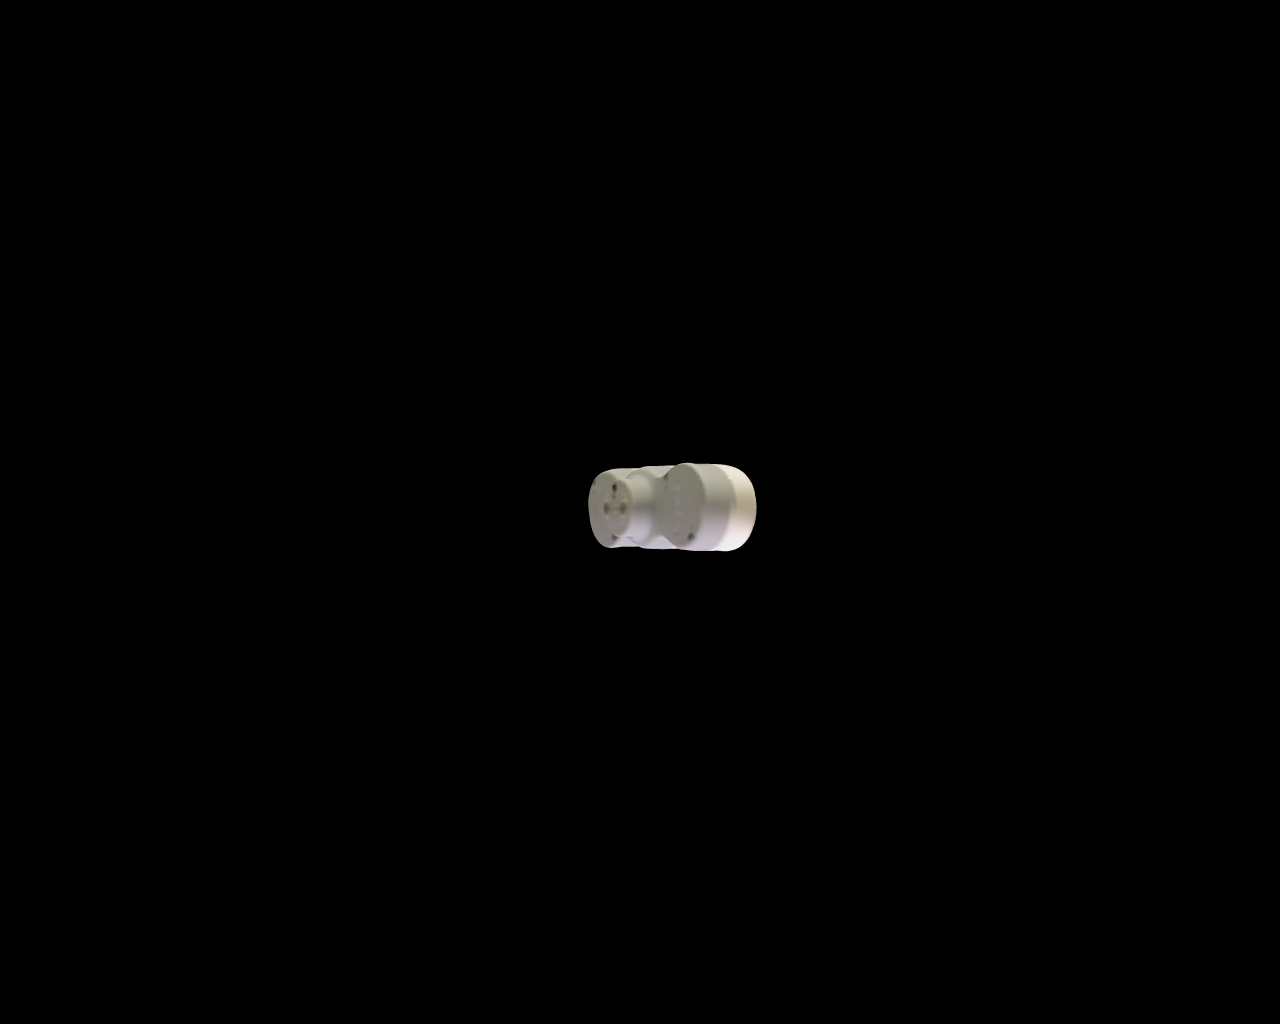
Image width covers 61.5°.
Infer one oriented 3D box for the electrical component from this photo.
[{"bbox_3d":[0.001,-0.003,0.650,0.074,0.052,0.138,0,0,-32],"label":"electrical component"}]
